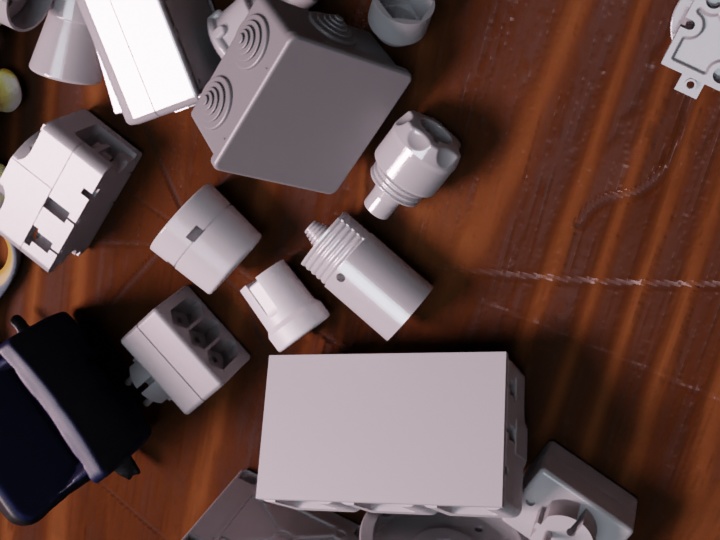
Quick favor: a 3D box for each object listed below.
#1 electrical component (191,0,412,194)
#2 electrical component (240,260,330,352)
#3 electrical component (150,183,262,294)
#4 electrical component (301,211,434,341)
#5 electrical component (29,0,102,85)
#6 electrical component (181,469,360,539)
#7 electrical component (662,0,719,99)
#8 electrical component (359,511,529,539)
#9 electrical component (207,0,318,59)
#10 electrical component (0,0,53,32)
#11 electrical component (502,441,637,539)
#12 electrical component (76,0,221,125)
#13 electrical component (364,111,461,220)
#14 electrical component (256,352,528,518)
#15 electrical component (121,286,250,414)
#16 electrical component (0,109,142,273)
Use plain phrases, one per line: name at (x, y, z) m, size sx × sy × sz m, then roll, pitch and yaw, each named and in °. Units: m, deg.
electrical component at (-0.035, -0.096, 0.598) m, size 0.099 × 0.100 × 0.048 m, roll -54°, pitch 49°, yaw 27°
electrical component at (-0.048, 0.022, 0.677) m, size 0.040 × 0.040 × 0.046 m, roll -38°, pitch 88°, yaw 26°
electrical component at (-0.095, -0.018, 0.670) m, size 0.047 × 0.055 × 0.055 m, roll 42°, pitch 117°, yaw -3°
electrical component at (0.000, 0.000, 0.649) m, size 0.081 × 0.043 × 0.043 m, roll 41°, pitch 117°, yaw 1°
electrical component at (-0.175, -0.150, 0.656) m, size 0.044 × 0.044 × 0.065 m, roll 19°, pitch 109°, yaw 11°
electrical component at (-0.058, 0.196, 0.705) m, size 0.109 × 0.109 × 0.056 m, roll 24°, pitch 112°, yaw 9°
electrical component at (0.179, -0.119, 0.537) m, size 0.048 × 0.055 × 0.066 m, roll 27°, pitch 116°, yaw 8°
electrical component at (0.051, 0.191, 0.669) m, size 0.108 × 0.108 × 0.060 m, roll 13°, pitch 119°, yaw 14°
electrical component at (-0.053, -0.141, 0.617) m, size 0.062 × 0.048 × 0.048 m, roll -35°, pitch 95°, yaw 19°
electrical component at (-0.223, -0.174, 0.624) m, size 0.081 × 0.043 × 0.043 m, roll 26°, pitch 115°, yaw 13°
electrical component at (0.123, 0.153, 0.644) m, size 0.066 × 0.076 × 0.047 m, roll 35°, pitch 116°, yaw 4°
electrical component at (-0.121, -0.140, 0.629) m, size 0.061 × 0.061 × 0.096 m, roll -15°, pitch 104°, yaw 23°
electrical component at (0.026, -0.057, 0.620) m, size 0.043 × 0.043 × 0.062 m, roll 39°, pitch 118°, yaw 2°
electrical component at (0.021, 0.100, 0.653) m, size 0.150 × 0.062 × 0.089 m, roll -2°, pitch 71°, yaw 20°
electrical component at (-0.126, 0.063, 0.713) m, size 0.077 × 0.047 × 0.065 m, roll -40°, pitch 93°, yaw 27°
electrical component at (-0.192, -0.054, 0.692) m, size 0.056 × 0.050 × 0.089 m, roll 38°, pitch 117°, yaw 2°
